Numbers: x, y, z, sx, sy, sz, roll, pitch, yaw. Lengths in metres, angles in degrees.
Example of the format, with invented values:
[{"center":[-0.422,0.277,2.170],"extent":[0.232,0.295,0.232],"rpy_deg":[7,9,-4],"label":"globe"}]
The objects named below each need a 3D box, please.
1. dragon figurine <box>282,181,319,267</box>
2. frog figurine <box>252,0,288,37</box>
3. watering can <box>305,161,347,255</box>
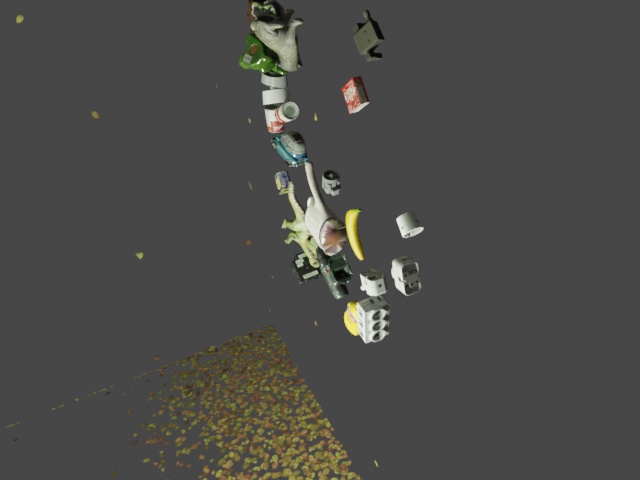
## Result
[{"center":[-0.048,-0.037,2.163],"extent":[0.246,0.124,0.400],"rpy_deg":[38,149,33],"label":"dragon figurine"},{"center":[-0.156,-0.732,1.733],"extent":[0.137,0.122,0.160],"rpy_deg":[62,-160,1],"label":"frog figurine"},{"center":[0.006,-0.093,1.842],"extent":[0.228,0.104,0.339],"rpy_deg":[-129,26,-49],"label":"watering can"}]
